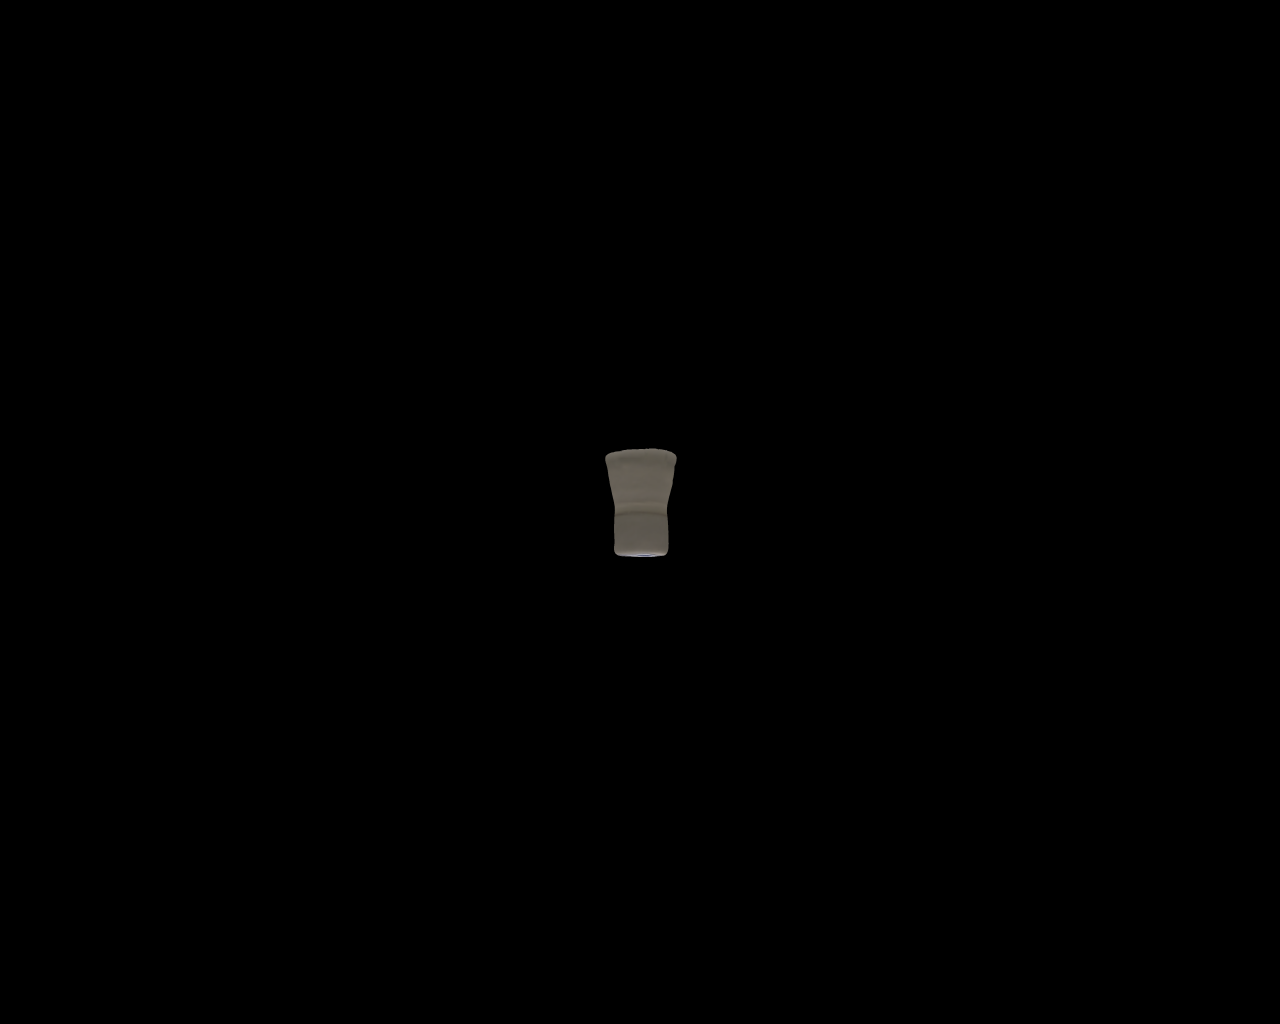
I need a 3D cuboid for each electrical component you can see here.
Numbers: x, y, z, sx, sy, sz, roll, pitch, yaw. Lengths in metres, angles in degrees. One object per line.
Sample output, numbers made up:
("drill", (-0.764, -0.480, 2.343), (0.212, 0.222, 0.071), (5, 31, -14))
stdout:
("electrical component", (0.001, -0.003, 0.650), (0.044, 0.065, 0.044), (0, -7, 0))
